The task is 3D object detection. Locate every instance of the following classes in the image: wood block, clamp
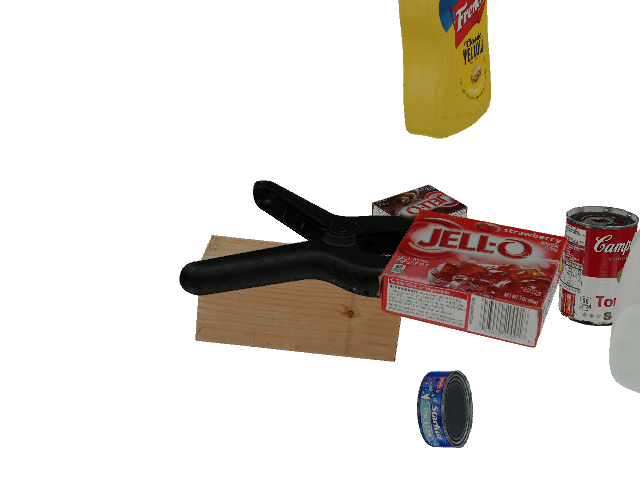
[{"bbox_3d":[-0.020,0.060,1.115,0.206,0.091,0.090,7,19,0],"label":"wood block"},{"bbox_3d":[0.014,0.001,0.823,0.210,0.036,0.164,4,30,10],"label":"clamp"}]

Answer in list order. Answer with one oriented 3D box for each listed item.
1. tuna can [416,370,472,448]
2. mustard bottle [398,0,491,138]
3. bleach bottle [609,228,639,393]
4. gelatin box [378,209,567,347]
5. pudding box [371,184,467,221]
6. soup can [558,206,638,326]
[{"bbox_3d":[0.139,0.188,1.192,0.034,0.086,0.086,-4,-2,29],"label":"tuna can"},{"bbox_3d":[0.097,-0.183,0.832,0.058,0.191,0.096,15,37,33],"label":"mustard bottle"},{"bbox_3d":[0.264,0.034,0.749,0.103,0.068,0.250,10,21,18],"label":"bleach bottle"},{"bbox_3d":[0.085,0.018,0.593,0.089,0.030,0.073,13,35,18],"label":"gelatin box"},{"bbox_3d":[0.146,-0.038,1.572,0.113,0.039,0.090,-20,34,-28],"label":"pudding box"},{"bbox_3d":[0.270,0.024,1.040,0.068,0.102,0.068,1,18,0],"label":"soup can"}]
